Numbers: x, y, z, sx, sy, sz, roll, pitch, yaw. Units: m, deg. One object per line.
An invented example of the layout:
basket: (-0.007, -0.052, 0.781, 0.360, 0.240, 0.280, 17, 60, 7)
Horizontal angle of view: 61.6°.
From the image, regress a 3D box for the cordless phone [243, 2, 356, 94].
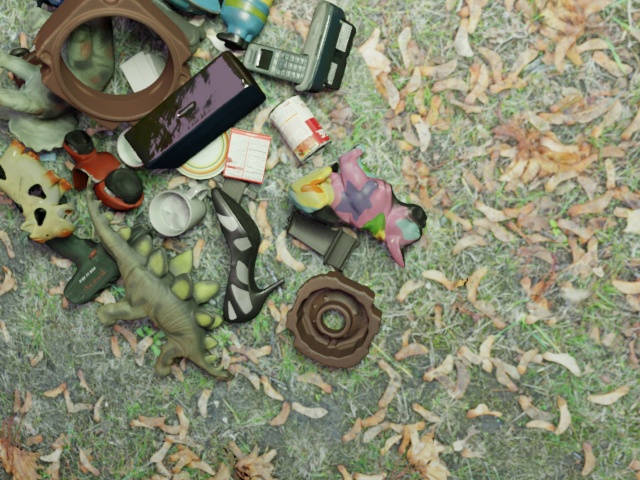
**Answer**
cordless phone: (-0.044, -0.335, 0.919, 0.184, 0.088, 0.146, 23, 105, 27)

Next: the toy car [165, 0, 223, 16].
toy car: (-0.234, -0.455, 0.923, 0.103, 0.109, 0.161, -15, 78, 36)

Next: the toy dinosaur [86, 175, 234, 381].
toy dinosaur: (-0.307, 0.099, 1.009, 0.198, 0.105, 0.471, -35, 108, 15)

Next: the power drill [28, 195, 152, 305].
power drill: (-0.467, 0.000, 1.072, 0.207, 0.086, 0.232, 39, 105, -3)

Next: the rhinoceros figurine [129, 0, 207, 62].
rhinoceros figurine: (-0.293, -0.389, 0.943, 0.190, 0.112, 0.073, 37, 108, -4)

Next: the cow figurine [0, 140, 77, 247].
cow figurine: (-0.527, -0.076, 0.991, 0.195, 0.085, 0.127, 41, 85, 10)

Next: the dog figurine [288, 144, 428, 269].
dog figurine: (0.072, -0.043, 0.921, 0.191, 0.108, 0.219, -29, 95, 10)

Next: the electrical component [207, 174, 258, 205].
electrical component: (-0.165, -0.087, 1.011, 0.094, 0.021, 0.063, 25, 104, 7)

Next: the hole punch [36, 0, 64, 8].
hole punch: (-0.442, -0.465, 0.965, 0.092, 0.116, 0.142, 20, 104, 0)

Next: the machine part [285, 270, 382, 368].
machine part: (0.027, 0.145, 0.990, 0.180, 0.056, 0.179, 2, 101, 12)

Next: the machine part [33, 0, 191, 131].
machine part: (-0.323, -0.288, 0.854, 0.201, 0.200, 0.087, -39, 47, 13)

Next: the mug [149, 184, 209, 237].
mug: (-0.248, -0.063, 0.990, 0.081, 0.107, 0.109, 40, 101, 2)

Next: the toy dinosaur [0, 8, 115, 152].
toy dinosaur: (-0.450, -0.296, 0.957, 0.405, 0.192, 0.131, -29, 68, 16)

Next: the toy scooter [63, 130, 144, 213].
toy scooter: (-0.420, -0.114, 1.025, 0.184, 0.075, 0.135, 44, 139, -4)

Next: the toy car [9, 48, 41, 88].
toy car: (-0.515, -0.350, 1.031, 0.202, 0.053, 0.089, -19, 98, 14)

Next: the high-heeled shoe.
high-heeled shoe: (-0.172, 0.035, 0.996, 0.145, 0.086, 0.248, -30, 101, 10)

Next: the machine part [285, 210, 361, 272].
machine part: (-0.002, -0.003, 0.982, 0.139, 0.039, 0.084, 32, 110, 5)

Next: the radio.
radio: (-0.207, -0.214, 0.921, 0.229, 0.131, 0.073, -34, 90, 11)

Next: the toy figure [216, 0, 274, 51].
toy figure: (-0.115, -0.413, 0.914, 0.089, 0.082, 0.180, 17, 96, -10)
